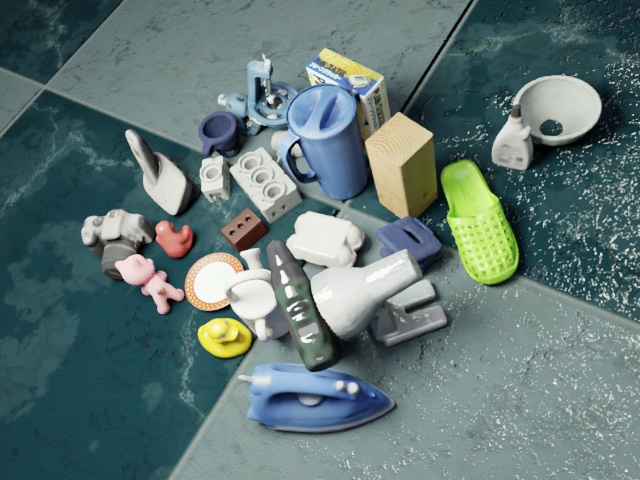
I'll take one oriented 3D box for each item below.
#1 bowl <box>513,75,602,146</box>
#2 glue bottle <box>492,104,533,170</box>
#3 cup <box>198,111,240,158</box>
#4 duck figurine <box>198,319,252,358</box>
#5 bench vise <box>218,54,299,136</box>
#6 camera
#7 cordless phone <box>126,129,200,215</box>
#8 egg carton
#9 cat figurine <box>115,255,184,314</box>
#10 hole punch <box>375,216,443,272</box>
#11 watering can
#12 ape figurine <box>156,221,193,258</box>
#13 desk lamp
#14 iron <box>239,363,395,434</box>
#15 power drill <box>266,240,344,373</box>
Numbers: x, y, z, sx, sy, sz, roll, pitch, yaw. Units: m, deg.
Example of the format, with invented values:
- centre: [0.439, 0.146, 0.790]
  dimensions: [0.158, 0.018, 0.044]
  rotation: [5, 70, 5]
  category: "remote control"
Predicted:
- centre: [0.480, -0.252, 1.172]
  dimensions: [0.167, 0.075, 0.167]
  rotation: [-6, 61, 11]
  category: "bowl"
- centre: [0.377, -0.203, 1.113]
  dimensions: [0.078, 0.173, 0.037]
  rotation: [18, 68, 23]
  category: "glue bottle"
- centre: [-0.227, -0.223, 1.319]
  dimensions: [0.091, 0.095, 0.118]
  rotation: [13, 66, 20]
  category: "cup"
- centre: [-0.190, 0.178, 1.094]
  dimensions: [0.104, 0.086, 0.077]
  rotation: [6, 63, 17]
  category: "duck figurine"
- centre: [-0.141, -0.311, 1.273]
  dimensions: [0.207, 0.220, 0.121]
  rotation: [-7, 60, 10]
  category: "bench vise"
- centre: [-0.448, 0.010, 1.241]
  dimensions: [0.143, 0.101, 0.137]
  rotation: [-6, 61, 11]
  category: "camera"
- centre: [-0.357, -0.152, 1.259]
  dimensions: [0.147, 0.185, 0.094]
  rotation: [36, 75, 28]
  category: "cordless phone"
- centre: [0.011, 0.004, 1.150]
  dimensions: [0.150, 0.069, 0.107]
  rotation: [14, 66, 20]
  category: "egg carton"
- centre: [-0.353, 0.079, 1.170]
  dimensions: [0.127, 0.118, 0.067]
  rotation: [36, 75, 28]
  category: "cat figurine"
- centre: [0.171, 0.006, 1.097]
  dimensions: [0.101, 0.091, 0.108]
  rotation: [-39, 60, -9]
  category: "hole punch"
- centre: [-0.117, 0.099, 1.056]
  dimensions: [0.101, 0.194, 0.172]
  rotation: [-34, 59, -5]
  category: "watering can"
- centre: [-0.318, -0.009, 1.225]
  dimensions: [0.077, 0.092, 0.076]
  rotation: [-1, 62, 14]
  category: "ape figurine"
- centre: [0.104, 0.100, 0.990]
  dimensions: [0.203, 0.214, 0.117]
  rotation: [-21, 59, 2]
  category: "desk lamp"
- centre: [-0.008, 0.257, 0.973]
  dimensions: [0.257, 0.142, 0.118]
  rotation: [-1, 61, 13]
  category: "iron"
- centre: [-0.024, 0.134, 1.006]
  dimensions: [0.075, 0.209, 0.229]
  rotation: [-25, 59, 0]
  category: "power drill"
